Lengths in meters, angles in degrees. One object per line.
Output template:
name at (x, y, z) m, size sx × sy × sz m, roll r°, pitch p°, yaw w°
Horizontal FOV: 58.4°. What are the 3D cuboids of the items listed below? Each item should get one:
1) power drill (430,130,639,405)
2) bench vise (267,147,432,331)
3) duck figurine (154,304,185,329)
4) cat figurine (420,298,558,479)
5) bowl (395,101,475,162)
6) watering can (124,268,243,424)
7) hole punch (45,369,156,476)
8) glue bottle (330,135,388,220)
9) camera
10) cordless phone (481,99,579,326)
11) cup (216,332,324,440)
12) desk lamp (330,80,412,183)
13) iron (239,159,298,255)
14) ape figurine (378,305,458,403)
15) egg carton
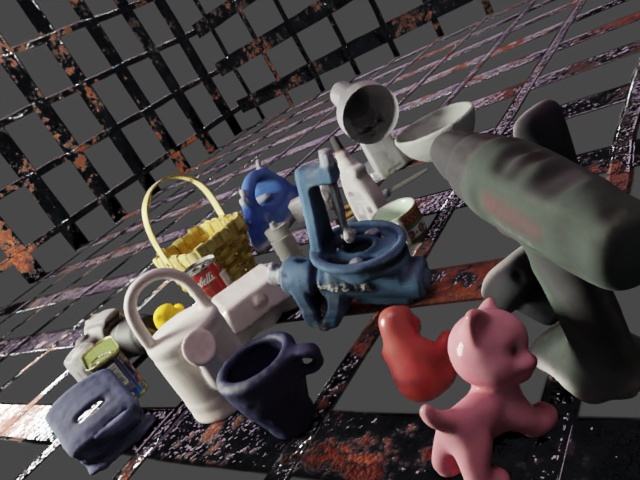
power drill at (0.177, 0.014, 0.449) m, size 0.075 × 0.209 × 0.229 m, roll -32°, pitch 19°, yaw -5°
bench vise at (0.005, 0.007, 0.706) m, size 0.207 × 0.220 × 0.121 m, roll -25°, pitch 19°, yaw 14°
duck figurine at (-0.236, 0.146, 0.922) m, size 0.077 × 0.086 × 0.104 m, roll -22°, pitch 20°, yaw 22°
cat figurine at (0.122, 0.107, 0.437) m, size 0.128 × 0.118 × 0.067 m, roll -40°, pitch 21°, yaw -27°
bowl at (0.236, -0.201, 1.125) m, size 0.167 × 0.075 × 0.167 m, roll -27°, pitch 19°, yaw 10°
watering can at (-0.156, 0.120, 0.699) m, size 0.172 × 0.194 × 0.101 m, roll -10°, pitch 27°, yaw 45°
hole punch at (-0.294, 0.237, 0.764) m, size 0.109 × 0.091 × 0.100 m, roll -40°, pitch 21°, yaw -26°
glue bottle at (0.062, -0.101, 0.973) m, size 0.037 × 0.173 × 0.078 m, roll -39°, pitch 21°, yaw -23°
camera at (-0.352, 0.175, 0.996) m, size 0.136 × 0.101 × 0.143 m, roll -19°, pitch 22°, yaw 31°
cordless phone at (0.204, -0.027, 0.551) m, size 0.148 × 0.185 × 0.094 m, roll -35°, pitch 19°, yaw -13°
cup at (-0.034, 0.153, 0.588) m, size 0.117 × 0.095 × 0.092 m, roll -22°, pitch 21°, yaw 24°
desk lamp at (0.098, -0.232, 1.193) m, size 0.118 × 0.214 × 0.203 m, roll -31°, pitch 19°, yaw -3°
iron at (-0.130, -0.083, 1.264) m, size 0.118 × 0.142 × 0.258 m, roll -24°, pitch 20°, yaw 18°
ape figurine at (0.087, 0.101, 0.544) m, size 0.077 × 0.092 × 0.076 m, roll -10°, pitch 27°, yaw 45°
egg carton at (-0.099, 0.096, 0.871) m, size 0.150 × 0.069 × 0.107 m, roll -36°, pitch 20°, yaw -17°
